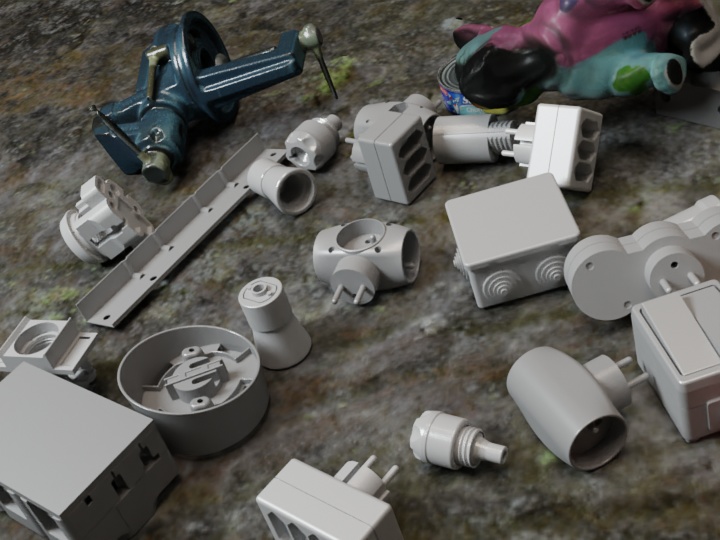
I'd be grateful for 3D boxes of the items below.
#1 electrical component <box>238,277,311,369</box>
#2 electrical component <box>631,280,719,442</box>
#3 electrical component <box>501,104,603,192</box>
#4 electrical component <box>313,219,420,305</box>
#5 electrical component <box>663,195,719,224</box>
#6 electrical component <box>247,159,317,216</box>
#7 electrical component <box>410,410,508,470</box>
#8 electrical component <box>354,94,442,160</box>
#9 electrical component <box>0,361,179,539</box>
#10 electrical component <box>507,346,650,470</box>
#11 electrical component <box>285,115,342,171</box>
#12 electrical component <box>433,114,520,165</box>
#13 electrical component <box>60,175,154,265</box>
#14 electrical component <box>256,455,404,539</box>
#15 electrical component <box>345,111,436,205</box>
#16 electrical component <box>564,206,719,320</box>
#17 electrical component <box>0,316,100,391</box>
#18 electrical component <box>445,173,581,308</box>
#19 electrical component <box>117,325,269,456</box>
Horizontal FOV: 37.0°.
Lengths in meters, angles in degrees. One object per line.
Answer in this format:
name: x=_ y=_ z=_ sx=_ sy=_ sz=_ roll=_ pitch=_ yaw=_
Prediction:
electrical component: x=-0.067 y=0.038 z=0.819 sx=0.044 sy=0.065 sz=0.044 roll=-12 pitch=38 yaw=9
electrical component: x=0.218 y=0.057 z=0.677 sx=0.062 sy=0.061 sz=0.096 roll=-18 pitch=37 yaw=0
electrical component: x=0.153 y=-0.103 z=0.893 sx=0.077 sy=0.065 sz=0.047 roll=11 pitch=6 yaw=35
electrical component: x=0.000 y=0.000 z=0.856 sx=0.077 sy=0.044 sz=0.079 roll=0 pitch=40 yaw=23
electrical component: x=0.247 y=-0.028 z=0.792 sx=0.046 sy=0.040 sz=0.040 roll=-24 pitch=37 yaw=2
electrical component: x=-0.075 y=-0.080 z=0.993 sx=0.044 sy=0.044 sz=0.065 roll=-35 pitch=35 yaw=-21
electrical component: x=0.065 y=0.113 z=0.695 sx=0.061 sy=0.035 sz=0.035 roll=10 pitch=45 yaw=29
electrical component: x=0.047 y=-0.139 z=1.013 sx=0.077 sy=0.043 sz=0.079 roll=15 pitch=47 yaw=36
electrical component: x=-0.214 y=0.135 z=0.763 sx=0.150 sy=0.061 sz=0.089 roll=15 pitch=49 yaw=37
electrical component: x=0.148 y=0.080 z=0.693 sx=0.079 sy=0.043 sz=0.077 roll=-26 pitch=38 yaw=-10
electrical component: x=-0.041 y=-0.126 z=1.034 sx=0.043 sy=0.043 sz=0.062 roll=12 pitch=45 yaw=34
electrical component: x=0.110 y=-0.117 z=0.958 sx=0.081 sy=0.043 sz=0.043 roll=0 pitch=41 yaw=23
electrical component: x=-0.237 y=-0.041 z=0.990 sx=0.057 sy=0.078 sz=0.058 roll=-34 pitch=35 yaw=14
electrical component: x=-0.006 y=0.146 z=0.672 sx=0.083 sy=0.047 sz=0.076 roll=18 pitch=49 yaw=38
electrical component: x=0.019 y=-0.103 z=0.961 sx=0.077 sy=0.065 sz=0.047 roll=15 pitch=49 yaw=37
electrical component: x=0.214 y=0.000 z=0.741 sx=0.138 sy=0.052 sz=0.073 roll=-14 pitch=18 yaw=6
electrical component: x=-0.245 y=0.074 z=0.851 sx=0.081 sy=0.063 sz=0.042 roll=1 pitch=40 yaw=23
electrical component: x=0.120 y=-0.022 z=0.830 sx=0.100 sy=0.048 sz=0.099 roll=-16 pitch=37 yaw=4
electrical component: x=-0.118 y=0.085 z=0.783 sx=0.099 sy=0.064 sz=0.099 roll=-11 pitch=37 yaw=9
